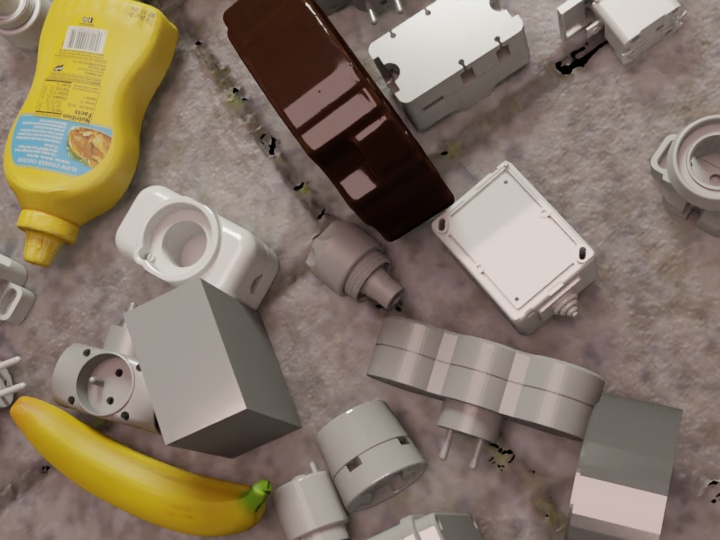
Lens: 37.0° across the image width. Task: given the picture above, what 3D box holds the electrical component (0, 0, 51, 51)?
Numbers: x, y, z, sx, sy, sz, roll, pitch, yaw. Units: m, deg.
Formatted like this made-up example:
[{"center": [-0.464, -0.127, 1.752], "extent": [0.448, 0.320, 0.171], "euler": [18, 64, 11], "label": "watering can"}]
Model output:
[{"center": [-0.254, -0.191, 0.791], "extent": [0.043, 0.062, 0.043], "euler": [-4, 75, 14], "label": "electrical component"}]

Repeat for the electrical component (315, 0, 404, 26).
[{"center": [0.008, -0.201, 0.729], "extent": [0.138, 0.052, 0.073], "euler": [-20, 72, 9], "label": "electrical component"}]

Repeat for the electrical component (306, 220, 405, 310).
[{"center": [0.000, 0.000, 0.684], "extent": [0.062, 0.043, 0.043], "euler": [39, 88, 19], "label": "electrical component"}]

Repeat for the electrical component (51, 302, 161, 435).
[{"center": [-0.153, 0.061, 0.709], "extent": [0.077, 0.044, 0.079], "euler": [13, 79, 17], "label": "electrical component"}]

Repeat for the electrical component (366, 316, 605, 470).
[{"center": [0.068, 0.081, 0.641], "extent": [0.138, 0.052, 0.073], "euler": [15, 80, 18], "label": "electrical component"}]

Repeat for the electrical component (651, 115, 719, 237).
[{"center": [0.211, -0.057, 0.636], "extent": [0.078, 0.057, 0.058], "euler": [34, 86, 20], "label": "electrical component"}]

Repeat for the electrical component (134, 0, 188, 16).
[{"center": [-0.123, -0.262, 0.774], "extent": [0.150, 0.062, 0.089], "euler": [-32, 70, 5], "label": "electrical component"}]

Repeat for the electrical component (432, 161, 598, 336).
[{"center": [0.099, -0.006, 0.650], "extent": [0.062, 0.061, 0.096], "euler": [-40, 70, 2], "label": "electrical component"}]

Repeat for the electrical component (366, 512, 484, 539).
[{"center": [0.041, 0.178, 0.591], "extent": [0.057, 0.113, 0.078], "euler": [-28, 71, 10], "label": "electrical component"}]

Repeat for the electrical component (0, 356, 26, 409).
[{"center": [-0.265, 0.082, 0.733], "extent": [0.079, 0.043, 0.077], "euler": [-20, 72, 9], "label": "electrical component"}]

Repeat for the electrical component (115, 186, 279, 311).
[{"center": [-0.109, -0.013, 0.708], "extent": [0.095, 0.059, 0.053], "euler": [27, 84, 19], "label": "electrical component"}]

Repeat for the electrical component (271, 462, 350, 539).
[{"center": [-0.025, 0.158, 0.652], "extent": [0.040, 0.040, 0.078], "euler": [-25, 71, 8], "label": "electrical component"}]

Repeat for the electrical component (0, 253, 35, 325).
[{"center": [-0.275, 0.007, 0.748], "extent": [0.078, 0.057, 0.058], "euler": [26, 84, 19], "label": "electrical component"}]

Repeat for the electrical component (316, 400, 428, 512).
[{"center": [0.005, 0.111, 0.649], "extent": [0.055, 0.055, 0.047], "euler": [-33, 66, 5], "label": "electrical component"}]

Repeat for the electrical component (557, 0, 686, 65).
[{"center": [0.169, -0.170, 0.684], "extent": [0.081, 0.042, 0.063], "euler": [-34, 72, 5], "label": "electrical component"}]

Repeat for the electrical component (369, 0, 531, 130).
[{"center": [0.060, -0.138, 0.697], "extent": [0.089, 0.056, 0.050], "euler": [-32, 70, 5], "label": "electrical component"}]
